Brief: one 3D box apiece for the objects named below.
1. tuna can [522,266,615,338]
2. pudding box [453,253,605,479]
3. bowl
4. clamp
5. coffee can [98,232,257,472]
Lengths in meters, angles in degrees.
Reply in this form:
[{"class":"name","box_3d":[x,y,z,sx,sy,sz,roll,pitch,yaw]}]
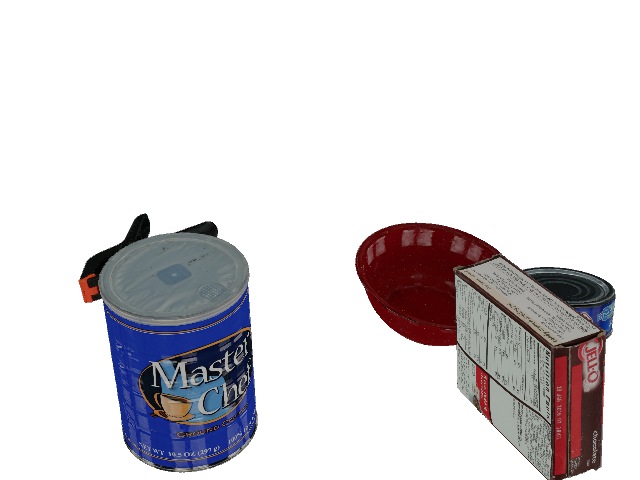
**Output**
[{"class":"tuna can","box_3d":[0.186,0.050,0.835,0.086,0.034,0.086,1,19,-1]},{"class":"pudding box","box_3d":[0.119,0.071,0.620,0.039,0.090,0.114,-14,27,-20]},{"class":"bowl","box_3d":[0.109,0.052,1.027,0.162,0.055,0.162,7,36,-5]},{"class":"clamp","box_3d":[-0.196,0.016,1.190,0.120,0.039,0.171,-4,28,30]},{"class":"coffee can","box_3d":[-0.099,0.080,0.767,0.103,0.140,0.103,-1,34,0]}]
